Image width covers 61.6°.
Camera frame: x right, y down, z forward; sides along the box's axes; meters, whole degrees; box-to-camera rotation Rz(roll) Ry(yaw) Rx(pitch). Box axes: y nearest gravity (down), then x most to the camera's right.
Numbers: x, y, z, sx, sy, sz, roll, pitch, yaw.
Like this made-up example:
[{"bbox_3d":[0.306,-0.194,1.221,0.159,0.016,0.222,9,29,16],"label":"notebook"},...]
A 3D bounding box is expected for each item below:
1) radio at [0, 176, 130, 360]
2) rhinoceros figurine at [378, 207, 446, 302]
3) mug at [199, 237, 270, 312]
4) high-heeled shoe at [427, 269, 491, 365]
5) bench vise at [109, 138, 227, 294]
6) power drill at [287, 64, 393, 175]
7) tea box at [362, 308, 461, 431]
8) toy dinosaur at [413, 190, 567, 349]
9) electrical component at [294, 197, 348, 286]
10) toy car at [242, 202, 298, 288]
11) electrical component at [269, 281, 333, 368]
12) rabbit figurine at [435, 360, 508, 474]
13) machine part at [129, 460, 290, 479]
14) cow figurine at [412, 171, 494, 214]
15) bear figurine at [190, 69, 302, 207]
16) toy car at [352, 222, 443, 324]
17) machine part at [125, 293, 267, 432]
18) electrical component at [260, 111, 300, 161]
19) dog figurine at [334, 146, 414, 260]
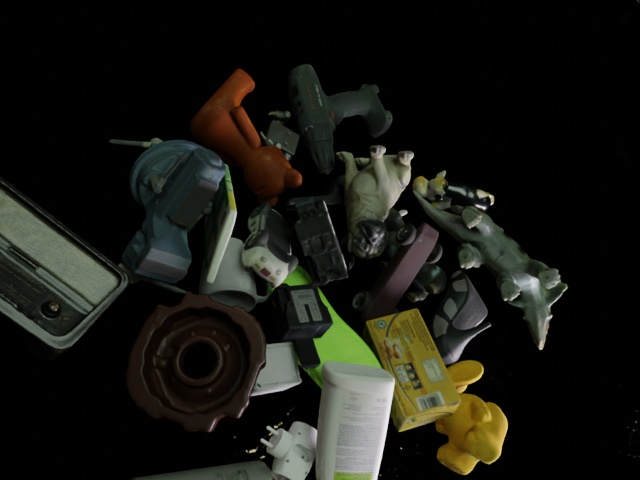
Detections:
[{"bbox_3d":[-0.366,0.032,0.651,0.229,0.073,0.131,40,51,-11],"label":"radio"},{"bbox_3d":[0.171,0.024,1.013,0.112,0.073,0.190,-37,91,-38],"label":"rhinoceros figurine"},{"bbox_3d":[-0.127,0.050,0.799,0.109,0.080,0.107,7,54,-25],"label":"mug"},{"bbox_3d":[0.234,0.143,1.005,0.086,0.145,0.249,56,14,-14],"label":"high-heeled shoe"},{"bbox_3d":[-0.220,-0.058,0.753,0.129,0.223,0.241,10,32,-35],"label":"bench vise"},{"bbox_3d":[0.039,-0.235,1.058,0.207,0.086,0.232,-14,73,-30],"label":"power drill"},{"bbox_3d":[0.140,0.204,0.859,0.098,0.068,0.170,-11,53,-11],"label":"tea box"},{"bbox_3d":[0.360,0.030,1.110,0.405,0.131,0.192,48,10,11],"label":"toy dinosaur"},{"bbox_3d":[-0.002,-0.003,0.866,0.058,0.115,0.134,-19,96,1],"label":"electrical component"},{"bbox_3d":[-0.077,0.002,0.827,0.073,0.056,0.202,41,16,-19],"label":"toy car"},{"bbox_3d":[-0.025,0.122,0.780,0.075,0.047,0.119,1,54,-26],"label":"electrical component"},{"bbox_3d":[0.226,0.276,0.904,0.173,0.121,0.162,34,56,8],"label":"rabbit figurine"},{"bbox_3d":[-0.145,0.318,0.655,0.243,0.079,0.079,6,65,-30],"label":"machine part"},{"bbox_3d":[0.279,-0.094,1.129,0.167,0.098,0.068,21,64,-25],"label":"cow figurine"},{"bbox_3d":[-0.111,-0.160,0.888,0.196,0.120,0.132,38,49,-15],"label":"bear figurine"},{"bbox_3d":[0.132,0.060,0.923,0.089,0.053,0.202,30,93,-28],"label":"toy car"},{"bbox_3d":[-0.157,0.158,0.698,0.179,0.056,0.179,1,68,-4],"label":"machine part"},{"bbox_3d":[-0.074,-0.184,0.970,0.078,0.045,0.102,31,54,-16],"label":"electrical component"},{"bbox_3d":[0.105,-0.061,0.967,0.172,0.121,0.190,-1,88,-40],"label":"dog figurine"}]
